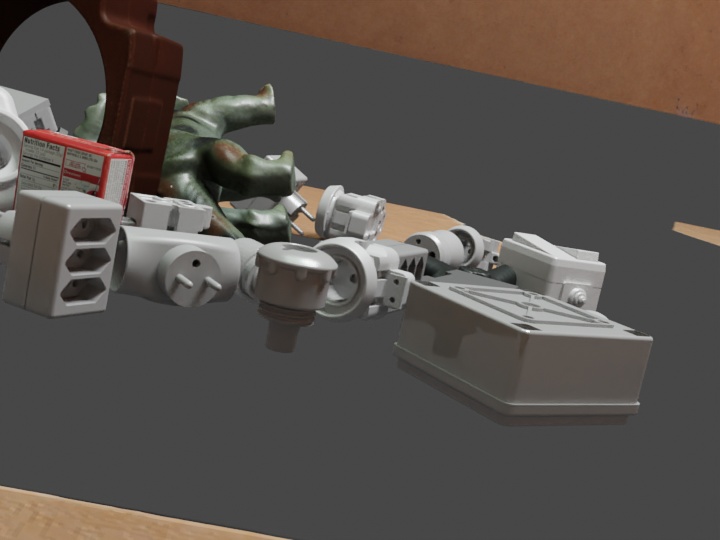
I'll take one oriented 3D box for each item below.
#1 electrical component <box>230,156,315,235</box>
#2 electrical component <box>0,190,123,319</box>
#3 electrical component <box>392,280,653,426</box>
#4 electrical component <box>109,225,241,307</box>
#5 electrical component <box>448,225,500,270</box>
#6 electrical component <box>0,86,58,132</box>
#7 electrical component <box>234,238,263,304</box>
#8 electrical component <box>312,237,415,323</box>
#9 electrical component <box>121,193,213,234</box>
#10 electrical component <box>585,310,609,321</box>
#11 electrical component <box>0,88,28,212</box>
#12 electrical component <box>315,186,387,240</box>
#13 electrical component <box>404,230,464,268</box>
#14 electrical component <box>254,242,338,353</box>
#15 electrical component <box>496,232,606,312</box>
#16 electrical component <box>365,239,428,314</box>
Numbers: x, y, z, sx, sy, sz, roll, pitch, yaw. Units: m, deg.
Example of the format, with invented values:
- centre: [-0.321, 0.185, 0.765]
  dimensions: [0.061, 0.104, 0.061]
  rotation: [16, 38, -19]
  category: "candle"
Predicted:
- centre: [-0.080, -0.069, 1.104]
  dimensions: [0.077, 0.065, 0.047]
  rotation: [43, 15, 7]
  category: "electrical component"
- centre: [-0.186, -0.015, 0.624]
  dimensions: [0.077, 0.065, 0.047]
  rotation: [17, 10, 26]
  category: "electrical component"
- centre: [0.095, 0.047, 0.635]
  dimensions: [0.109, 0.056, 0.109]
  rotation: [5, 12, -35]
  category: "electrical component"
- centre: [-0.113, 0.001, 0.685]
  dimensions: [0.077, 0.044, 0.079]
  rotation: [6, 11, -31]
  category: "electrical component"
- centre: [0.107, -0.019, 1.080]
  dimensions: [0.066, 0.048, 0.055]
  rotation: [16, 3, 26]
  category: "electrical component"
- centre: [-0.359, -0.125, 0.999]
  dimensions: [0.150, 0.061, 0.089]
  rotation: [18, 43, 35]
  category: "electrical component"
- centre: [-0.067, 0.004, 0.737]
  dimensions: [0.040, 0.040, 0.078]
  rotation: [5, 12, -36]
  category: "electrical component"
- centre: [-0.008, 0.007, 0.749]
  dimensions: [0.078, 0.058, 0.057]
  rotation: [16, 7, 21]
  category: "electrical component"
- centre: [-0.139, -0.021, 0.751]
  dimensions: [0.066, 0.055, 0.048]
  rotation: [7, 11, -29]
  category: "electrical component"
- centre: [0.161, 0.048, 0.761]
  dimensions: [0.040, 0.040, 0.078]
  rotation: [16, 10, 23]
  category: "electrical component"
- centre: [-0.263, -0.077, 0.752]
  dimensions: [0.054, 0.095, 0.059]
  rotation: [-13, -9, -33]
  category: "electrical component"
- centre: [-0.011, -0.054, 1.101]
  dimensions: [0.057, 0.058, 0.078]
  rotation: [17, 11, 13]
  category: "electrical component"
- centre: [0.066, -0.014, 0.998]
  dimensions: [0.045, 0.045, 0.055]
  rotation: [16, 11, 25]
  category: "electrical component"
- centre: [-0.041, 0.017, 0.629]
  dimensions: [0.048, 0.062, 0.048]
  rotation: [12, 10, -2]
  category: "electrical component"
- centre: [0.172, 0.006, 0.959]
  dimensions: [0.062, 0.061, 0.096]
  rotation: [6, 11, -29]
  category: "electrical component"
- centre: [0.000, 0.000, 0.825]
  dimensions: [0.076, 0.047, 0.083]
  rotation: [16, 10, 22]
  category: "electrical component"
